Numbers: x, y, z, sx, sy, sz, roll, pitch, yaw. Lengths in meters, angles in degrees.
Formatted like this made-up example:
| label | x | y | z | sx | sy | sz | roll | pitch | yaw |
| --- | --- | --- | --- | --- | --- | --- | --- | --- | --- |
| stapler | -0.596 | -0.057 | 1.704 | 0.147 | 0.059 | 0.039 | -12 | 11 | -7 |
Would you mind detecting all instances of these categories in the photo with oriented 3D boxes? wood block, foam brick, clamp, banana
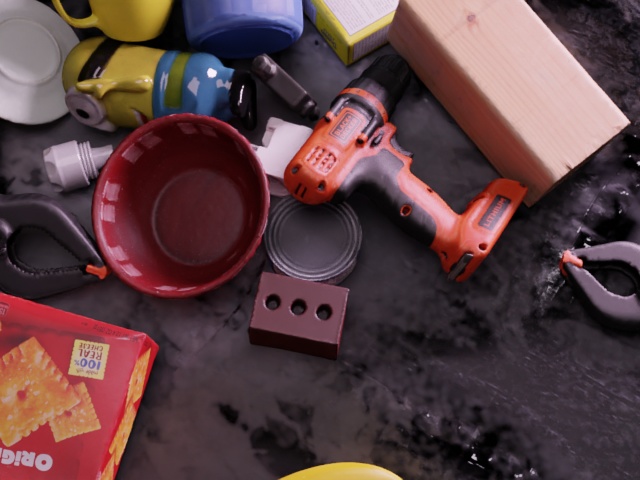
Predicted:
| label | x | y | z | sx | sy | sz | roll | pitch | yaw |
| --- | --- | --- | --- | --- | --- | --- | --- | --- | --- |
| wood block | 0.163 | -0.143 | 0.947 | 0.090 | 0.090 | 0.206 | -37 | 82 | -11 |
| foam brick | -0.018 | 0.065 | 0.906 | 0.078 | 0.051 | 0.053 | 10 | 69 | 5 |
| clamp | 0.285 | 0.059 | 0.911 | 0.171 | 0.039 | 0.120 | 13 | 64 | 11 |
| banana | -0.009 | 0.219 | 0.854 | 0.197 | 0.037 | 0.069 | -11 | 68 | -3 |
| clamp | -0.281 | -0.013 | 0.925 | 0.210 | 0.036 | 0.164 | 11 | 99 | 1 |

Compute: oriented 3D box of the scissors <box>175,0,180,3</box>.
| label | x | y | z | sx | sy | sz | roll | pitch | yaw |
| --- | --- | --- | --- | --- | --- | --- | --- | --- | --- |
| scissors | -0.174 | -0.291 | 0.992 | 0.096 | 0.202 | 0.016 | -27 | 36 | -32 |

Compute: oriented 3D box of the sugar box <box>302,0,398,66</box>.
| label | x | y | z | sx | sy | sz | roll | pitch | yaw |
| --- | --- | --- | --- | --- | --- | --- | --- | --- | --- |
| sugar box | 0.073 | -0.251 | 1.032 | 0.176 | 0.048 | 0.093 | -30 | 72 | -14 |

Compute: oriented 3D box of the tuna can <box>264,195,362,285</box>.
| label | x | y | z | sx | sy | sz | roll | pitch | yaw |
| --- | --- | --- | --- | --- | --- | --- | --- | --- | --- |
| tuna can | -0.006 | 0.001 | 0.940 | 0.086 | 0.034 | 0.086 | 0 | 69 | 1 |

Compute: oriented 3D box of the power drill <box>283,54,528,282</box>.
| label | x | y | z | sx | sy | sz | roll | pitch | yaw |
| --- | --- | --- | --- | --- | --- | --- | --- | --- | --- |
| power drill | 0.084 | -0.064 | 0.935 | 0.187 | 0.057 | 0.184 | 33 | 59 | 5 |

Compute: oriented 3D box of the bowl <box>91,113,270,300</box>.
| label | x | y | z | sx | sy | sz | roll | pitch | yaw |
| --- | --- | --- | --- | --- | --- | --- | --- | --- | --- |
| bowl | -0.114 | -0.025 | 0.929 | 0.162 | 0.055 | 0.162 | -3 | 79 | 14 |

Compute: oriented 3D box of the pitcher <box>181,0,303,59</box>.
| label | x | y | z | sx | sy | sz | roll | pitch | yaw |
| --- | --- | --- | --- | --- | --- | --- | --- | --- | --- |
| pitcher | -0.070 | -0.301 | 0.987 | 0.144 | 0.149 | 0.243 | -3 | 82 | -19 |

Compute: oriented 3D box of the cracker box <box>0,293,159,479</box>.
| label | x | y | z | sx | sy | sz | roll | pitch | yaw |
| --- | --- | --- | --- | --- | --- | --- | --- | --- | --- |
| cracker box | -0.243 | 0.158 | 0.856 | 0.164 | 0.072 | 0.213 | 15 | 75 | 7 |
